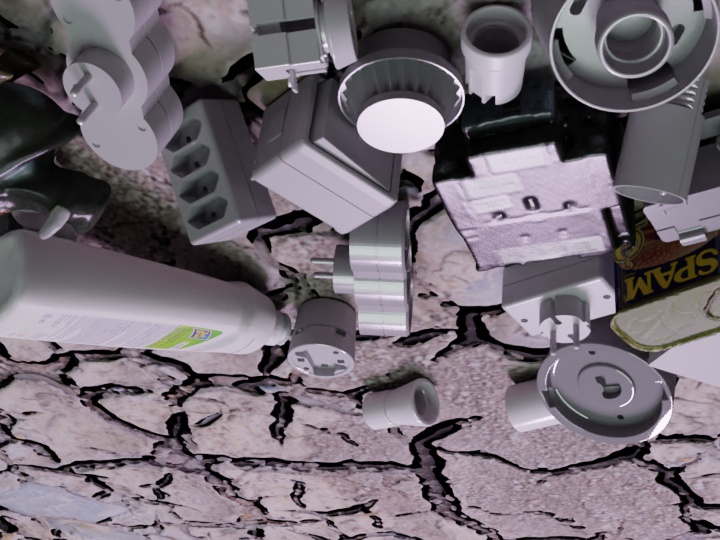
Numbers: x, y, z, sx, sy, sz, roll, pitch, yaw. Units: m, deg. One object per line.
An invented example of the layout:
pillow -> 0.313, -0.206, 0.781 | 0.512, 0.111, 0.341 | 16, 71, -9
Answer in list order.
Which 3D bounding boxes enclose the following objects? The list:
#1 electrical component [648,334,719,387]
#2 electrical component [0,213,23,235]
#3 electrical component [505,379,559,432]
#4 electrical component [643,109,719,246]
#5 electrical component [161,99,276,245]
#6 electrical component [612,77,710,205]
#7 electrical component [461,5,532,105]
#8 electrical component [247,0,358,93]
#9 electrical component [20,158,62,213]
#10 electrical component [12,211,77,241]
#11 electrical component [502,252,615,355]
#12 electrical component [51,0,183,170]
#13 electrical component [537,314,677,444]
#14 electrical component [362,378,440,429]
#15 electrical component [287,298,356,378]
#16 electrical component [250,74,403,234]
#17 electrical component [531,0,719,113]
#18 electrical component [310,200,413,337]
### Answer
electrical component -> 0.304, 0.046, 0.809 | 0.150, 0.061, 0.089 | 17, 144, -15
electrical component -> -0.273, -0.028, 0.818 | 0.064, 0.042, 0.081 | -11, 142, 23
electrical component -> 0.173, 0.113, 0.945 | 0.081, 0.043, 0.043 | -20, 138, 33
electrical component -> 0.236, -0.064, 0.661 | 0.121, 0.063, 0.079 | -16, 140, 29
electrical component -> -0.083, -0.066, 0.712 | 0.047, 0.083, 0.076 | -22, 174, 35
electrical component -> 0.179, -0.083, 0.633 | 0.043, 0.081, 0.043 | 14, 176, 1
electrical component -> 0.078, -0.123, 0.623 | 0.040, 0.040, 0.046 | 2, 151, 6
electrical component -> -0.031, -0.136, 0.611 | 0.055, 0.066, 0.048 | -7, 179, 6
electrical component -> -0.230, -0.073, 0.743 | 0.045, 0.045, 0.055 | 2, 145, 7
electrical component -> -0.226, -0.039, 0.794 | 0.048, 0.048, 0.062 | 3, 152, 5
electrical component -> 0.152, 0.029, 0.798 | 0.083, 0.075, 0.047 | -19, 136, 33
electrical component -> -0.146, -0.113, 0.620 | 0.052, 0.073, 0.138 | 12, 135, 14
electrical component -> 0.204, 0.081, 0.870 | 0.108, 0.060, 0.108 | 15, 133, 17
electrical component -> 0.035, 0.126, 0.992 | 0.065, 0.044, 0.044 | -16, 140, 37
electrical component -> -0.030, 0.056, 0.893 | 0.055, 0.047, 0.055 | 5, 146, 3
electrical component -> -0.012, -0.072, 0.692 | 0.096, 0.061, 0.061 | 30, 140, -30
electrical component -> 0.146, -0.137, 0.590 | 0.099, 0.064, 0.099 | 1, 131, 1
electrical component -> 0.000, 0.000, 0.803 | 0.074, 0.052, 0.138 | 2, 145, 7
